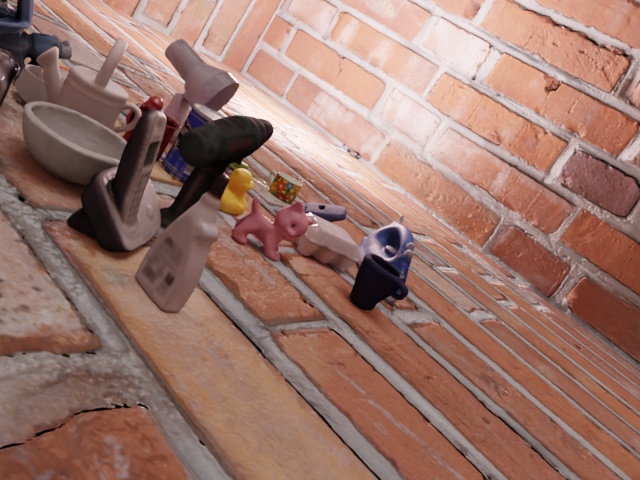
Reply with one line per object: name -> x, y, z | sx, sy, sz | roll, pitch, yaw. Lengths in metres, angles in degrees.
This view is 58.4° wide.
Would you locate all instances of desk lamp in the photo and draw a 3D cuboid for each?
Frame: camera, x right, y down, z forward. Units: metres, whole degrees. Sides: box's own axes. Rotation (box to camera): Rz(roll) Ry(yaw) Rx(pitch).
desk lamp -> -0.317, -0.334, 1.315 | 0.203, 0.213, 0.118 | 34, 15, 3

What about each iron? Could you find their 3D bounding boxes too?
iron -> 0.171, 0.035, 1.304 | 0.119, 0.141, 0.258 | 30, 15, -14

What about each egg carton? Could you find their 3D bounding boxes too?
egg carton -> 0.011, 0.004, 1.208 | 0.151, 0.069, 0.107 | 24, 17, -33

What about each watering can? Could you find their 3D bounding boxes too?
watering can -> -0.382, -0.254, 0.958 | 0.174, 0.194, 0.100 | 19, 20, -44

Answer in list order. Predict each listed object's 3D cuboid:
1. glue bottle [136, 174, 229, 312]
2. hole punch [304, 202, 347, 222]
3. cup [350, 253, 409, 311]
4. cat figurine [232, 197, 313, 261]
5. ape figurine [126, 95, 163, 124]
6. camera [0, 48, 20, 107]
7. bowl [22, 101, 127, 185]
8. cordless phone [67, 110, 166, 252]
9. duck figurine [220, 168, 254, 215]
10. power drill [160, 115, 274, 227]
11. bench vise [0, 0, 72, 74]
glue bottle -> -0.153, -0.003, 0.680 | 0.078, 0.173, 0.037 | 42, 17, 30
hole punch -> 0.002, -0.054, 1.334 | 0.101, 0.091, 0.108 | 31, 15, -8
cup -> 0.108, 0.094, 1.077 | 0.092, 0.095, 0.117 | 17, 22, -47
cat figurine -> -0.077, -0.031, 1.040 | 0.128, 0.117, 0.067 | 28, 15, -19
ape figurine -> -0.370, -0.270, 1.235 | 0.078, 0.092, 0.076 | 26, 16, -27
camera -> -0.532, -0.262, 0.853 | 0.137, 0.100, 0.143 | 25, 17, -30
bowl -> -0.360, -0.129, 0.841 | 0.168, 0.074, 0.167 | 31, 15, -9
cordless phone -> -0.232, -0.084, 0.750 | 0.094, 0.185, 0.147 | 31, 15, -7
duck figurine -> -0.172, -0.103, 1.135 | 0.077, 0.086, 0.105 | 40, 16, 25
power drill -> -0.169, -0.109, 0.916 | 0.075, 0.208, 0.230 | 35, 15, 7
bench vise -> -0.561, -0.421, 1.064 | 0.121, 0.219, 0.208 | 40, 16, 23
